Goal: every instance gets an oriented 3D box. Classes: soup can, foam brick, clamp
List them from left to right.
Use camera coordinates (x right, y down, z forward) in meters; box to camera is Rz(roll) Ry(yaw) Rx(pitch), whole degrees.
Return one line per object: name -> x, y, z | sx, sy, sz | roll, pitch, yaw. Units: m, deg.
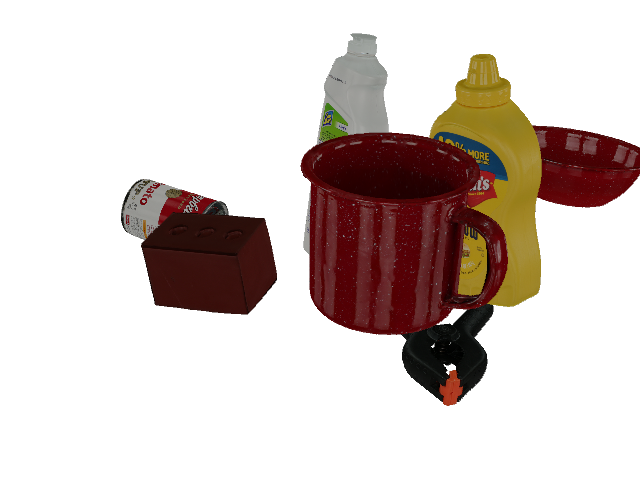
soup can -> -0.163, -0.025, 1.199 | 0.102, 0.068, 0.068 | 18, 7, 22
foam brick -> -0.079, 0.016, 0.762 | 0.078, 0.051, 0.053 | 4, 29, 21
clamp -> 0.125, 0.096, 1.022 | 0.120, 0.039, 0.171 | -7, 31, -7

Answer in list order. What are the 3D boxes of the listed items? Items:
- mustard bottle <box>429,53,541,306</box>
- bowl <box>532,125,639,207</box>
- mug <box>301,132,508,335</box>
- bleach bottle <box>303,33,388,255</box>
mustard bottle -> 0.126, -0.049, 0.828 | 0.058, 0.192, 0.096 | -21, 30, -33
bowl -> 0.268, -0.076, 1.145 | 0.162, 0.055, 0.162 | 6, 21, -2
mug -> 0.045, 0.000, 0.563 | 0.117, 0.081, 0.093 | 18, 31, 30
bleach bottle -> 0.037, -0.095, 1.157 | 0.067, 0.251, 0.103 | -8, 25, -35
